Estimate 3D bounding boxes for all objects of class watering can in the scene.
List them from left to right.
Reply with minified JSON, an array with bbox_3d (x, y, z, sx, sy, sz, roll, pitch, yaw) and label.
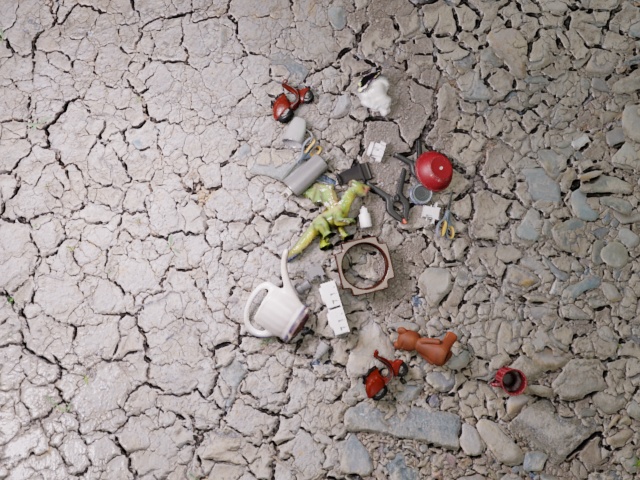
[{"bbox_3d":[-0.134,0.222,1.858,0.225,0.105,0.344,33,102,4],"label":"watering can"}]

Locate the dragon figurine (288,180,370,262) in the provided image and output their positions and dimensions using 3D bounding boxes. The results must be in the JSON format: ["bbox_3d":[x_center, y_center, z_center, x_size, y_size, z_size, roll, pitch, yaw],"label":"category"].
[{"bbox_3d":[0.006,-0.097,1.931,0.409,0.120,0.247,-23,66,9],"label":"dragon figurine"}]

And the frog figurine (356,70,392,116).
[{"bbox_3d":[0.221,-0.561,1.989,0.139,0.123,0.157,-52,123,-13],"label":"frog figurine"}]
